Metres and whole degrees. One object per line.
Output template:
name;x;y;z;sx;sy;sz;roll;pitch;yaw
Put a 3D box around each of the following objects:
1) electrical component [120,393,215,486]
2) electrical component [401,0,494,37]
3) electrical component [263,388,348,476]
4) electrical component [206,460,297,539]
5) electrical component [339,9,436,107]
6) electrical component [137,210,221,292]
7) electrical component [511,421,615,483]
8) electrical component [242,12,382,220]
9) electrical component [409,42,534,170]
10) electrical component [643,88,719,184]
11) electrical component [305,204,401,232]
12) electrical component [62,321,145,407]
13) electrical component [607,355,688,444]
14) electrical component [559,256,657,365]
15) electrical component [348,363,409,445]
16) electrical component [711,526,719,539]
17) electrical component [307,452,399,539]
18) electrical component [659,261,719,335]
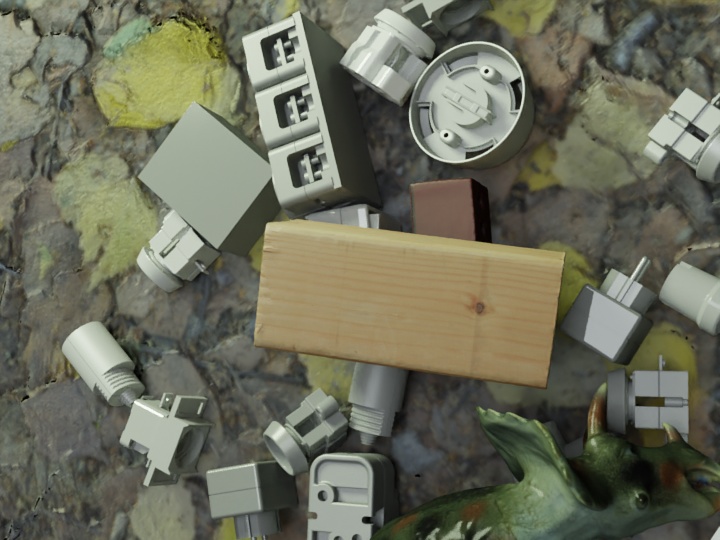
electrical component;-0.168;0.142;0.928;0.064;0.042;0.081;21;91;27
electrical component;0.072;-0.234;0.878;0.081;0.042;0.063;-26;73;17
electrical component;-0.043;0.132;0.863;0.055;0.066;0.048;-34;68;-21
electrical component;-0.085;0.196;0.873;0.047;0.066;0.076;-13;78;20
electrical component;0.025;-0.174;0.878;0.057;0.058;0.078;-55;32;4
electrical component;-0.162;-0.014;0.944;0.055;0.048;0.066;-44;69;3
electrical component;0.157;0.147;0.792;0.079;0.043;0.077;-30;73;16
electrical component;-0.042;-0.120;0.884;0.062;0.089;0.150;-18;77;19
electrical component;0.088;-0.127;0.845;0.099;0.064;0.099;-3;82;22
electrical component;0.250;-0.095;0.785;0.055;0.048;0.066;43;100;29
electrical component;0.000;0.000;0.866;0.061;0.062;0.096;-10;80;21
electrical component;-0.224;0.089;0.957;0.043;0.043;0.081;-47;69;10
electrical component;0.208;0.095;0.777;0.055;0.048;0.066;0;83;15
electrical component;0.190;0.024;0.782;0.047;0.066;0.076;33;96;23
electrical component;0.014;0.099;0.857;0.043;0.043;0.081;10;87;23
electrical component;0.272;0.182;0.715;0.062;0.089;0.150;34;96;23
electrical component;-0.005;0.192;0.844;0.054;0.059;0.095;-1;83;22
electrical component;0.245;0.019;0.775;0.046;0.040;0.040;32;96;28
